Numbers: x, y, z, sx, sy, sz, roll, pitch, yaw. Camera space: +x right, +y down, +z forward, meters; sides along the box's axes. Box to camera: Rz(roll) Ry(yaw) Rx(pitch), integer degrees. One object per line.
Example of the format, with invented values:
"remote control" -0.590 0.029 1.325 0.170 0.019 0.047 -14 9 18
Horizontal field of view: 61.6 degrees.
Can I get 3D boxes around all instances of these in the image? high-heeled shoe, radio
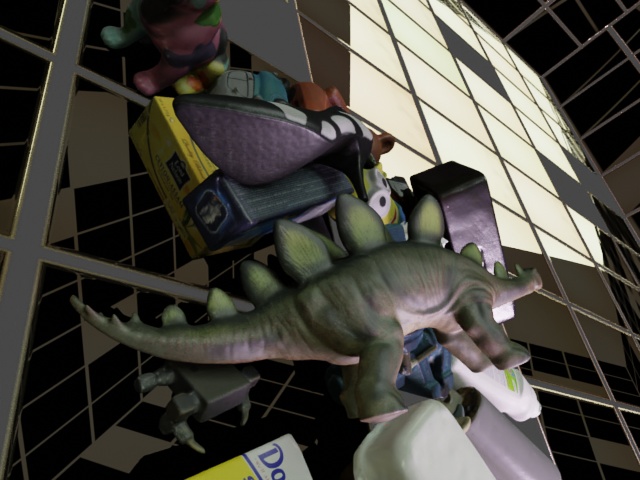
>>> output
"high-heeled shoe" -0.032 -0.118 0.519 0.248 0.086 0.145 23 40 -42
"radio" 0.203 0.006 0.770 0.131 0.073 0.229 -116 -173 -67

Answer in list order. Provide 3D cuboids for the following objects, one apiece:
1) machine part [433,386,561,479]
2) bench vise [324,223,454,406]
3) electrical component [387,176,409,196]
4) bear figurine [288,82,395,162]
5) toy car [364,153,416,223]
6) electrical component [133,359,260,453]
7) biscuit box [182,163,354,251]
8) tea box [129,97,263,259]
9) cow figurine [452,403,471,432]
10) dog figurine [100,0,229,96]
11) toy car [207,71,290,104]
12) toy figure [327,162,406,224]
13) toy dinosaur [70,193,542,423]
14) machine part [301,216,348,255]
"machine part" 0.232 0.273 0.701 0.243 0.079 0.079 45 35 -12
"bench vise" 0.092 0.081 0.633 0.224 0.129 0.240 -14 99 -29
"electrical component" 0.134 -0.068 0.924 0.119 0.048 0.075 9 53 -43
"bear figurine" 0.020 -0.139 0.795 0.195 0.120 0.132 35 37 -32
"toy car" 0.075 -0.071 0.795 0.202 0.089 0.053 30 30 -46
"electrical component" -0.102 0.134 0.470 0.078 0.045 0.102 32 25 22
"biscuit box" -0.045 -0.047 0.562 0.202 0.059 0.063 -22 79 -56
"tea box" -0.128 -0.071 0.601 0.098 0.068 0.169 -16 71 -54
"cow figurine" 0.160 0.277 0.607 0.195 0.085 0.127 46 41 -4
"dog figurine" -0.144 -0.272 0.634 0.191 0.219 0.108 -23 81 -54
"toy car" -0.097 -0.167 0.690 0.103 0.109 0.162 24 39 -29
"toy figure" 0.068 -0.031 0.733 0.180 0.089 0.082 50 21 -58
"toy dinosaur" 0.035 0.063 0.499 0.471 0.105 0.198 -11 73 -27
"machine part" -0.001 -0.002 0.714 0.084 0.039 0.139 -4 64 -44
